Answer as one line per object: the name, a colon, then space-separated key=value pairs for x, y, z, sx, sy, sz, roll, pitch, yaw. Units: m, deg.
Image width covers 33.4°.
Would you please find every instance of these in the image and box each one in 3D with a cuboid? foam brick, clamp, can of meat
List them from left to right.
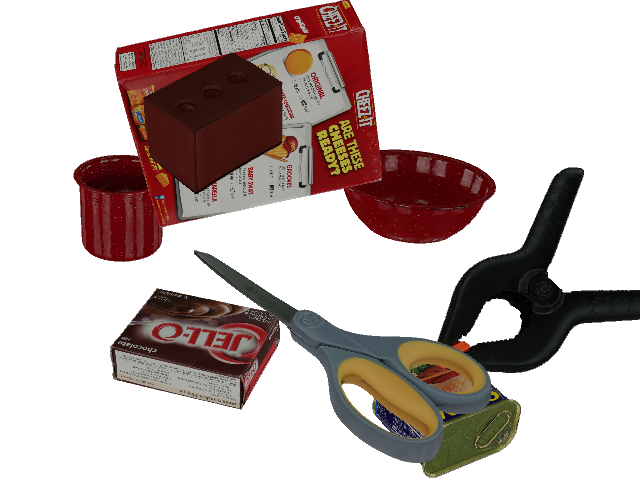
foam brick: x=-0.070 y=-0.078 z=0.702 sx=0.053 sy=0.051 sz=0.078 roll=35 pitch=54 yaw=30
can of meat: x=0.108 y=0.148 z=0.932 sx=0.101 sy=0.057 sz=0.084 roll=-15 pitch=36 yaw=-28
clamp: x=0.155 y=0.041 z=0.715 sx=0.171 sy=0.120 sz=0.039 roll=-42 pitch=-15 yaw=-14

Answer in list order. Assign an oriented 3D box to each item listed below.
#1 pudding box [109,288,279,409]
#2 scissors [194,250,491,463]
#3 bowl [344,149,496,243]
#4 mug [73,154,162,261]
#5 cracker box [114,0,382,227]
pudding box: x=-0.099 y=0.085 z=0.859 sx=0.113 sy=0.039 sz=0.090 roll=9 pitch=30 yaw=14
scissors: x=0.014 y=0.049 z=0.586 sx=0.096 sy=0.016 sz=0.202 roll=-10 pitch=35 yaw=-29
bowl: x=0.093 y=-0.040 z=1.075 sx=0.162 sy=0.055 sz=0.162 roll=4 pitch=24 yaw=-2
mug: x=-0.202 y=-0.037 z=1.090 sx=0.093 sy=0.081 sz=0.117 roll=2 pitch=28 yaw=-5
cracker box: x=-0.061 y=-0.113 z=0.959 sx=0.213 sy=0.164 sz=0.072 roll=-13 pitch=41 yaw=-4
